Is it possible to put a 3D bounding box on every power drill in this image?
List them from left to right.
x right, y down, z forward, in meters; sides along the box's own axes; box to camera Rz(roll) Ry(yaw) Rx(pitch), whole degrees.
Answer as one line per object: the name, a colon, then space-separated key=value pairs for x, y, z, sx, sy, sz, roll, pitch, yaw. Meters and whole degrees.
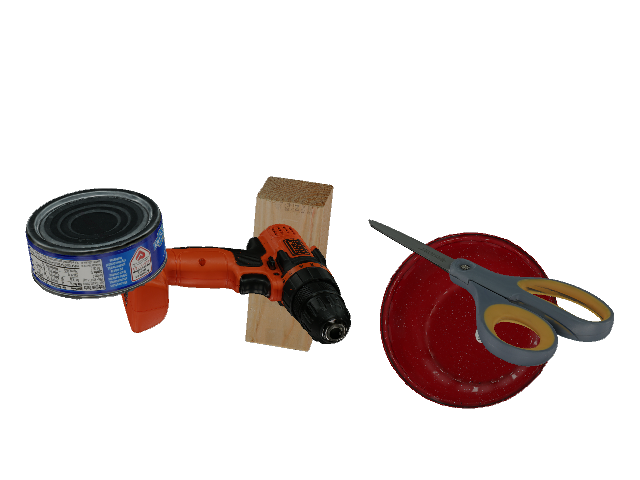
power drill: x=-0.079 y=0.042 z=0.952 sx=0.187 sy=0.057 sz=0.184 roll=-1 pitch=24 yaw=-20

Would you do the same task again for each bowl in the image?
bowl: x=0.134 y=0.076 z=0.934 sx=0.162 sy=0.162 sz=0.055 roll=0 pitch=7 yaw=-1

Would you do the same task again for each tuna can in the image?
tuna can: x=-0.141 y=0.000 z=0.672 sx=0.086 sy=0.034 sz=0.086 roll=-1 pitch=30 yaw=0

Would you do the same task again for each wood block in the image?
wood block: x=-0.042 y=0.030 z=1.418 sx=0.090 sy=0.206 sz=0.090 roll=8 pitch=23 yaw=5

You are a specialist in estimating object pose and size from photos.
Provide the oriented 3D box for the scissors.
scissors: x=0.095 y=0.033 z=0.720 sx=0.202 sy=0.016 sz=0.096 roll=18 pitch=36 yaw=30
